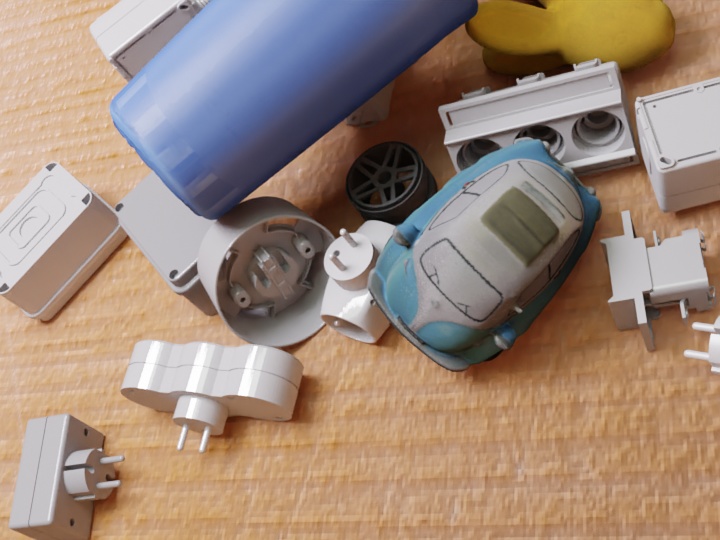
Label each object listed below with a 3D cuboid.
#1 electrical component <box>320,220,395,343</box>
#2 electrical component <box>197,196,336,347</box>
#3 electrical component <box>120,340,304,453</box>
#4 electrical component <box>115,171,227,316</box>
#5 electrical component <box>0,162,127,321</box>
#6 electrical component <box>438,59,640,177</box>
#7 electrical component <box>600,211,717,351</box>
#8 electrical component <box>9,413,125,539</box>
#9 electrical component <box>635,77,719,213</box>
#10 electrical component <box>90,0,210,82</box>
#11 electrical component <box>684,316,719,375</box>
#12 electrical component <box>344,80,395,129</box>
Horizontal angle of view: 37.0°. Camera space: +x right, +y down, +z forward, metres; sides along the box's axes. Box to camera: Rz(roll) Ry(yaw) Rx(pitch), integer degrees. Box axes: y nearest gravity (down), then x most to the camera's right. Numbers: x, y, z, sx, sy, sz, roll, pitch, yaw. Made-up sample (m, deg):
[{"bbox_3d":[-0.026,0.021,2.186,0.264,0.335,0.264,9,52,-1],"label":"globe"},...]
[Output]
[{"bbox_3d":[0.000,0.000,0.750,0.043,0.079,0.077,14,70,33],"label":"electrical component"},{"bbox_3d":[-0.065,-0.001,0.774,0.099,0.099,0.064,-43,47,-2],"label":"electrical component"},{"bbox_3d":[-0.111,0.094,0.767,0.138,0.052,0.073,1,63,26],"label":"electrical component"},{"bbox_3d":[-0.132,-0.030,0.845,0.078,0.057,0.113,-43,53,-2],"label":"electrical component"},{"bbox_3d":[-0.261,-0.023,0.905,0.113,0.057,0.078,-48,53,-6],"label":"electrical component"},{"bbox_3d":[0.126,-0.102,0.755,0.121,0.078,0.063,-11,36,20],"label":"electrical component"},{"bbox_3d":[0.189,0.004,0.679,0.064,0.042,0.081,-11,59,16],"label":"electrical component"},{"bbox_3d":[-0.205,0.150,0.784,0.076,0.047,0.083,-11,58,20],"label":"electrical component"},{"bbox_3d":[0.234,-0.083,0.698,0.096,0.061,0.061,-14,57,9],"label":"electrical component"},{"bbox_3d":[-0.166,-0.200,0.894,0.096,0.061,0.061,-38,53,2],"label":"electrical component"},{"bbox_3d":[0.230,0.046,0.631,0.076,0.047,0.083,8,66,37],"label":"electrical component"},{"bbox_3d":[-0.005,-0.149,0.847,0.042,0.064,0.081,-3,61,29],"label":"electrical component"}]
